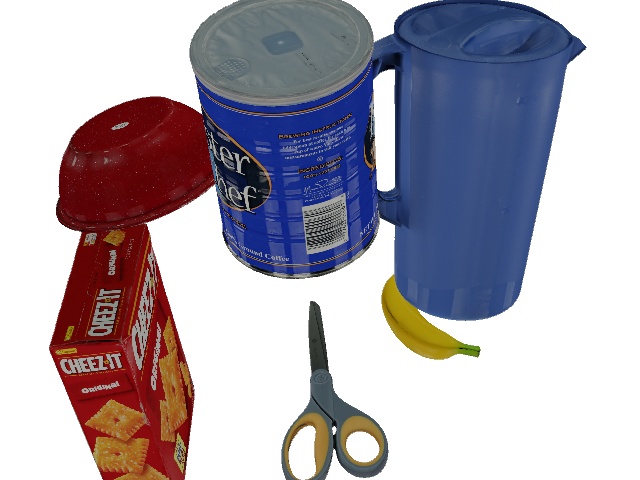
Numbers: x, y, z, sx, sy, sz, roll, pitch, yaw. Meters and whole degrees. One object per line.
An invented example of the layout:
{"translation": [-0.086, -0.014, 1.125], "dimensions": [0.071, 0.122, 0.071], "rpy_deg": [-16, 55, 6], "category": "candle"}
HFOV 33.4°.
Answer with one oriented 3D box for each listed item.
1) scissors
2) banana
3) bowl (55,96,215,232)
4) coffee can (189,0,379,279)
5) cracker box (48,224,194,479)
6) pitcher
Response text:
{"translation": [0.019, 0.129, 0.911], "dimensions": [0.096, 0.016, 0.201], "rpy_deg": [4, 45, 12], "category": "scissors"}
{"translation": [0.107, 0.087, 1.215], "dimensions": [0.069, 0.037, 0.198], "rpy_deg": [6, 24, -24], "category": "banana"}
{"translation": [-0.155, -0.074, 0.886], "dimensions": [0.162, 0.055, 0.162], "rpy_deg": [-15, 31, 9], "category": "bowl"}
{"translation": [-0.017, -0.061, 0.638], "dimensions": [0.103, 0.140, 0.103], "rpy_deg": [-3, 45, 3], "category": "coffee can"}
{"translation": [-0.173, 0.117, 0.983], "dimensions": [0.072, 0.214, 0.164], "rpy_deg": [-6, 37, 4], "category": "cracker box"}
{"translation": [0.108, -0.059, 0.848], "dimensions": [0.149, 0.243, 0.144], "rpy_deg": [17, 35, 24], "category": "pitcher"}
